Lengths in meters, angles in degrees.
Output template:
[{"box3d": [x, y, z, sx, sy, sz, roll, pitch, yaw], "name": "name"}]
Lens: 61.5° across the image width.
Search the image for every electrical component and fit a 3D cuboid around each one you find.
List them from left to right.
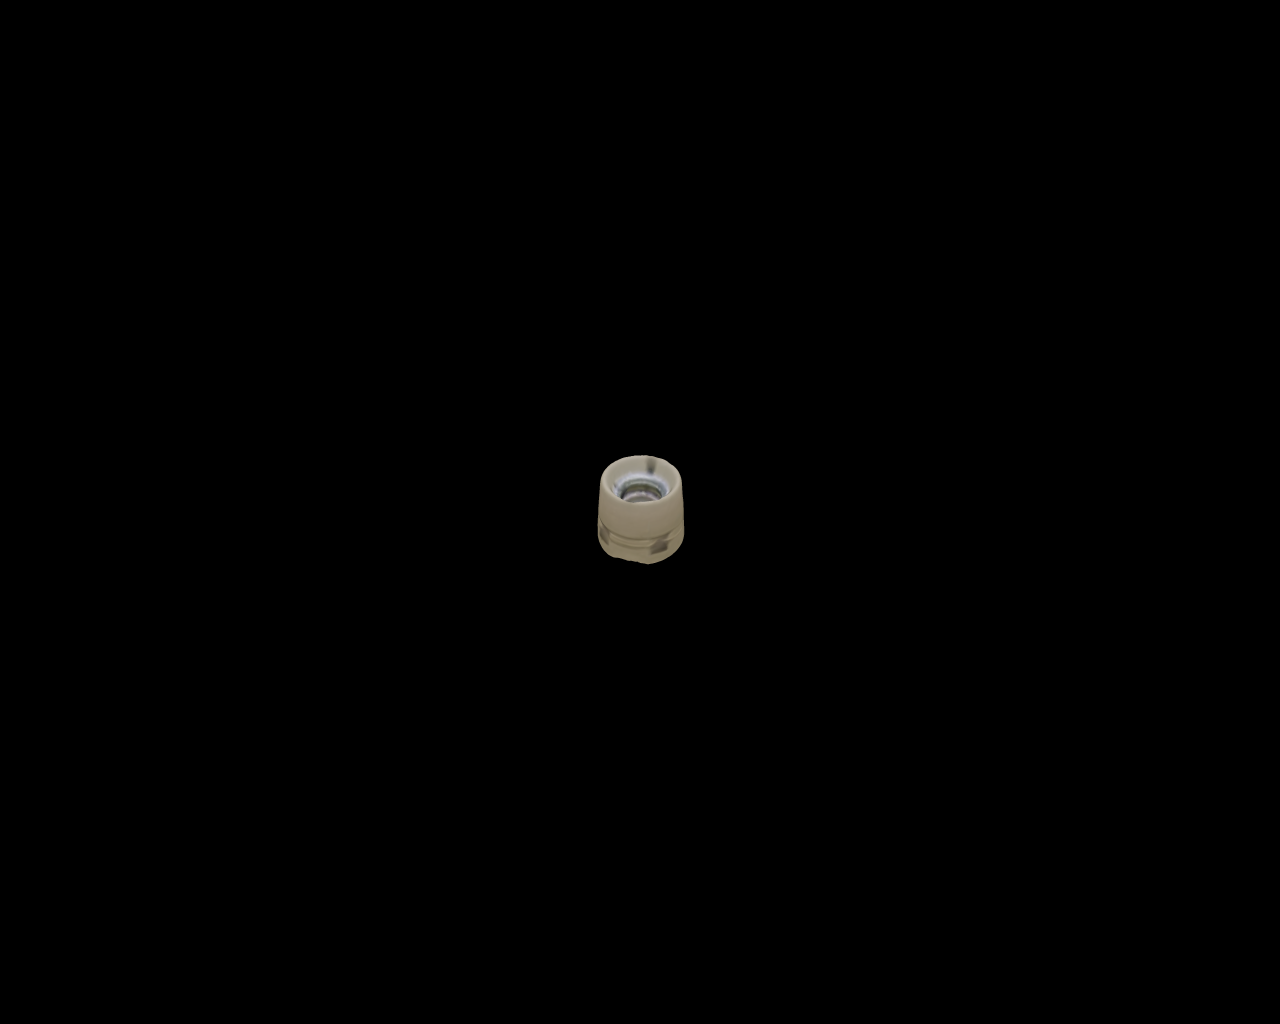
[{"box3d": [0.001, -0.003, 0.650, 0.055, 0.047, 0.055, 0, 41, 0], "name": "electrical component"}]
